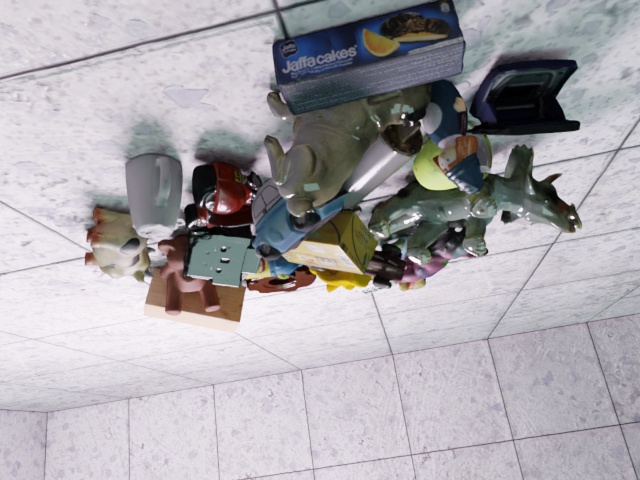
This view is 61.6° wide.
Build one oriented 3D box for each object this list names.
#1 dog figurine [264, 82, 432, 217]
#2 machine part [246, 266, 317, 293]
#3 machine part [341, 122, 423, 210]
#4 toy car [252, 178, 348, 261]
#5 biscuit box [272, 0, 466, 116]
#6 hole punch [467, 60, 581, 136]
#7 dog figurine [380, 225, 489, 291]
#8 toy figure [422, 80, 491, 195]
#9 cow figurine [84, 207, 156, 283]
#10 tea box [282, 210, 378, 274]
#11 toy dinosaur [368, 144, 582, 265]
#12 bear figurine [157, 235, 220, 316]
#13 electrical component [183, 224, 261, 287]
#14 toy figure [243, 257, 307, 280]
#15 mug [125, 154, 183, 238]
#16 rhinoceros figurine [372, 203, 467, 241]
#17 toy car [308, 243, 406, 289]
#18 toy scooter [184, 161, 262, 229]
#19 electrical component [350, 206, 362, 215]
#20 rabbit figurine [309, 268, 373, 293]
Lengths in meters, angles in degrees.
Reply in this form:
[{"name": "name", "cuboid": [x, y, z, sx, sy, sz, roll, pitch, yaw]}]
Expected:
[{"name": "dog figurine", "cuboid": [0.042, -0.121, 0.646, 0.191, 0.172, 0.121, -9, 171, 21]}, {"name": "machine part", "cuboid": [-0.091, 0.079, 1.251, 0.179, 0.056, 0.179, -8, 160, -3]}, {"name": "machine part", "cuboid": [0.070, -0.114, 0.786, 0.079, 0.079, 0.243, 4, 156, -28]}, {"name": "toy car", "cuboid": [-0.045, -0.047, 0.790, 0.161, 0.103, 0.109, -37, 175, 33]}, {"name": "biscuit box", "cuboid": [0.051, -0.199, 0.591, 0.203, 0.059, 0.062, -12, 159, 7]}, {"name": "hole punch", "cuboid": [0.266, -0.181, 0.707, 0.142, 0.092, 0.116, -9, -171, -7]}, {"name": "dog figurine", "cuboid": [0.259, 0.031, 1.198, 0.219, 0.108, 0.191, -18, 156, 17]}, {"name": "toy figure", "cuboid": [0.167, -0.128, 0.684, 0.058, 0.154, 0.064, -11, 160, 0]}, {"name": "cow figurine", "cuboid": [-0.352, 0.016, 0.961, 0.127, 0.085, 0.195, 9, 153, -24]}, {"name": "tea box", "cuboid": [-0.002, -0.003, 0.899, 0.170, 0.068, 0.098, 10, 154, 37]}, {"name": "toy dinosaur", "cuboid": [0.215, -0.061, 0.912, 0.405, 0.192, 0.131, -2, 123, 34]}, {"name": "bear figurine", "cuboid": [-0.258, 0.069, 1.069, 0.120, 0.132, 0.196, -5, 164, -15]}, {"name": "electrical component", "cuboid": [-0.173, 0.021, 0.962, 0.134, 0.058, 0.114, 7, 124, -15]}, {"name": "toy figure", "cuboid": [-0.114, 0.045, 1.123, 0.180, 0.082, 0.089, -9, 158, -6]}, {"name": "mug", "cuboid": [-0.231, -0.062, 0.767, 0.081, 0.107, 0.109, 6, 157, -35]}, {"name": "rhinoceros figurine", "cuboid": [0.193, -0.037, 1.037, 0.190, 0.073, 0.112, -12, 157, 9]}, {"name": "toy car", "cuboid": [0.068, 0.034, 1.061, 0.202, 0.089, 0.053, 16, 167, 12]}, {"name": "toy scooter", "cuboid": [-0.137, -0.064, 0.844, 0.135, 0.075, 0.184, -2, 160, -21]}, {"name": "electrical component", "cuboid": [0.031, -0.047, 1.022, 0.094, 0.021, 0.063, -22, 154, 33]}, {"name": "rabbit figurine", "cuboid": [0.070, 0.062, 1.187, 0.162, 0.122, 0.173, -30, 161, 36]}]
